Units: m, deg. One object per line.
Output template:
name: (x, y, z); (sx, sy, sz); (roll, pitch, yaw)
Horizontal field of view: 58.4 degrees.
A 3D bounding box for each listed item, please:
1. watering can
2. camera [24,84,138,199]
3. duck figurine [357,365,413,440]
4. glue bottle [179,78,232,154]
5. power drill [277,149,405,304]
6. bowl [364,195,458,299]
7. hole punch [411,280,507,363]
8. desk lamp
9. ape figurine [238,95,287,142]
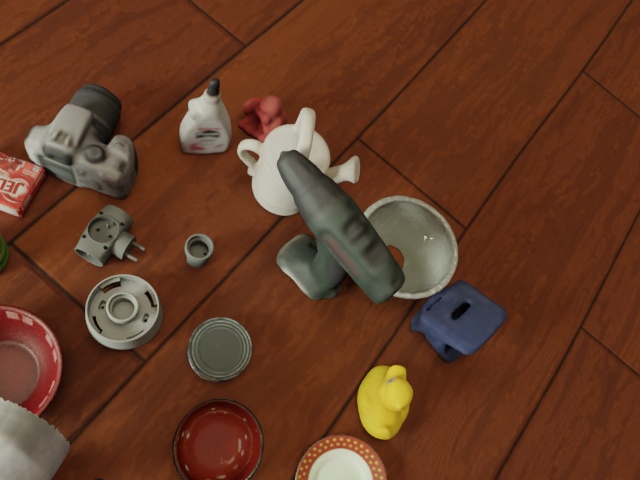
watering can: (-0.029, -0.119, 0.836); (0.173, 0.194, 0.101); (-8, 72, -18)
camera: (-0.322, -0.151, 0.815); (0.143, 0.100, 0.137); (21, 66, -8)
duck figurine: (0.099, 0.224, 0.802); (0.077, 0.086, 0.104); (15, 66, -10)
glue bottle: (-0.162, -0.181, 0.833); (0.078, 0.173, 0.037); (-9, 72, -19)
power drill: (0.007, 0.003, 0.792); (0.229, 0.208, 0.076); (45, 65, 4)
bowl: (0.125, 0.020, 0.894); (0.168, 0.074, 0.167); (6, 68, -14)
hole punch: (0.210, 0.120, 0.872); (0.109, 0.091, 0.101); (-38, 84, -25)
desk lamp: (-0.351, 0.270, 0.584); (0.118, 0.213, 0.203); (28, 65, -4)
ape figurine: (-0.084, -0.198, 0.907); (0.076, 0.092, 0.078); (-10, 73, -19)
